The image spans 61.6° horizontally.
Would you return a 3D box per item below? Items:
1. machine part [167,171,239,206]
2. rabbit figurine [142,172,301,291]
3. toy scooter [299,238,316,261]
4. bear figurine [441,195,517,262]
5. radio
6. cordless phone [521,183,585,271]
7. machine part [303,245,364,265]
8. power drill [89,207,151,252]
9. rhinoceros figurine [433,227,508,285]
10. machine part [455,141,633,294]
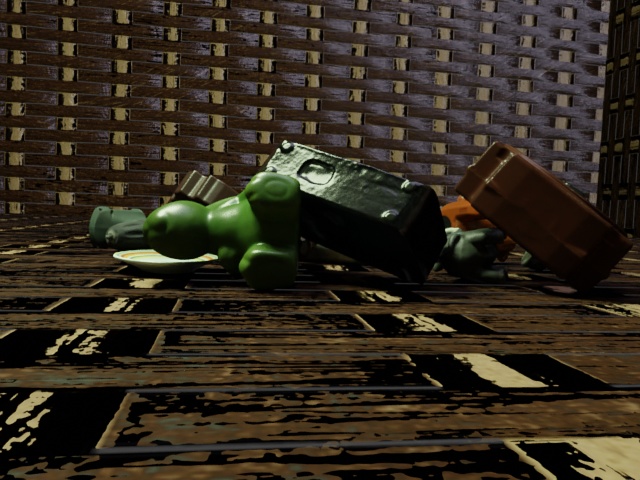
[{"bbox_3d":[-0.188,-0.047,0.970,0.179,0.056,0.179,25,-24,12],"label":"machine part"},{"bbox_3d":[-0.107,-0.018,0.608,0.170,0.121,0.159,3,6,-1],"label":"rabbit figurine"},{"bbox_3d":[-0.088,0.002,0.774,0.184,0.075,0.135,3,10,-11],"label":"toy scooter"},{"bbox_3d":[0.296,-0.010,0.929,0.196,0.120,0.132,7,4,-30],"label":"bear figurine"},{"bbox_3d":[0.034,-0.037,0.662,0.230,0.073,0.131,21,-22,28],"label":"radio"},{"bbox_3d":[0.330,-0.030,0.841,0.184,0.146,0.089,14,20,-25],"label":"cordless phone"},{"bbox_3d":[-0.002,-0.003,0.884,0.243,0.079,0.079,3,3,26],"label":"machine part"},{"bbox_3d":[-0.284,-0.013,0.864,0.207,0.086,0.232,0,0,38],"label":"power drill"},{"bbox_3d":[0.204,0.020,0.746,0.112,0.073,0.190,-5,2,14],"label":"rhinoceros figurine"},{"bbox_3d":[0.279,-0.033,0.678,0.201,0.087,0.201,44,17,16],"label":"machine part"}]
